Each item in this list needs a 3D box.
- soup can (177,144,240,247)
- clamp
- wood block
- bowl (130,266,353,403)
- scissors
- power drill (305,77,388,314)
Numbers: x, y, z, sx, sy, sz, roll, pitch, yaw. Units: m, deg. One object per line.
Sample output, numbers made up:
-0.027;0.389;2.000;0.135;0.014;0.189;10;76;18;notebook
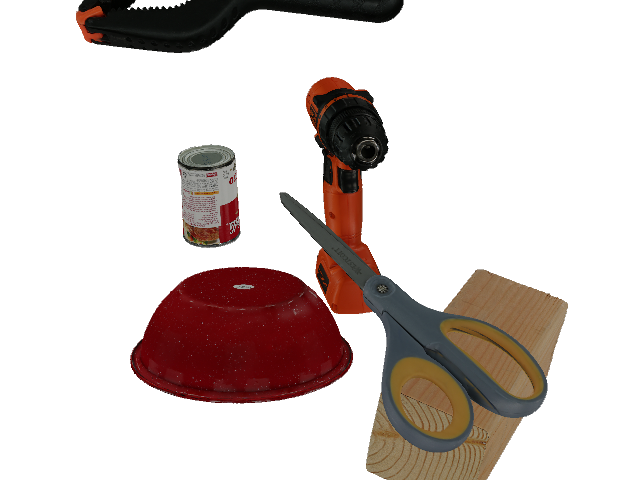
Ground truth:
-0.130;-0.052;1.239;0.068;0.102;0.068;-1;28;0;soup can
-0.059;-0.176;0.717;0.210;0.165;0.036;-31;-17;-8;clamp
0.127;0.118;0.896;0.091;0.090;0.205;21;34;20;wood block
-0.056;0.059;0.766;0.162;0.055;0.162;1;16;0;bowl
0.029;0.045;0.593;0.202;0.016;0.096;31;53;22;scissors
0.026;-0.036;0.914;0.057;0.188;0.184;-4;21;-6;power drill
